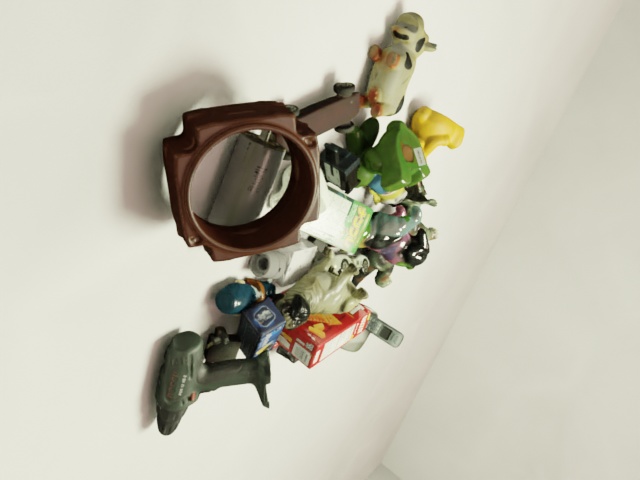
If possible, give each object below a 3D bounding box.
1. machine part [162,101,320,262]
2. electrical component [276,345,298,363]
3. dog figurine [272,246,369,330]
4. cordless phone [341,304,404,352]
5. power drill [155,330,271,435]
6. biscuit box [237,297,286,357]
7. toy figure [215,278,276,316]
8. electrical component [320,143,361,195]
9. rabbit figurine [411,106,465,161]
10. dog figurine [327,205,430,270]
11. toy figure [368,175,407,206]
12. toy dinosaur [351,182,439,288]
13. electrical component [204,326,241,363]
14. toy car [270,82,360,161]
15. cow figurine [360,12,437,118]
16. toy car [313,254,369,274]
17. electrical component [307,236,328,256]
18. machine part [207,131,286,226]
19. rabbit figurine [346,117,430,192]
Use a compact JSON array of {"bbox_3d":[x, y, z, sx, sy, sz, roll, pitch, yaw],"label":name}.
[{"bbox_3d":[-0.103,-0.080,0.738,0.201,0.087,0.201,-13,122,-21],"label":"machine part"},{"bbox_3d":[-0.048,0.228,1.299,0.134,0.058,0.114,-11,126,-67],"label":"electrical component"},{"bbox_3d":[-0.009,0.132,1.114,0.190,0.121,0.172,-41,129,-19],"label":"dog figurine"},{"bbox_3d":[0.142,0.279,1.563,0.146,0.184,0.088,-62,158,7],"label":"cordless phone"},{"bbox_3d":[-0.195,0.268,0.988,0.086,0.207,0.231,-99,-165,-61],"label":"power drill"},{"bbox_3d":[-0.120,0.181,1.053,0.059,0.063,0.202,-31,165,-25],"label":"biscuit box"},{"bbox_3d":[-0.137,0.103,1.023,0.064,0.058,0.154,-60,160,17],"label":"toy figure"},{"bbox_3d":[0.035,-0.150,1.033,0.048,0.075,0.119,-46,149,-22],"label":"electrical component"},{"bbox_3d":[0.242,-0.218,1.269,0.162,0.122,0.173,6,114,-57],"label":"rabbit figurine"},{"bbox_3d":[0.133,0.004,1.261,0.219,0.109,0.191,-20,107,-18],"label":"dog figurine"},{"bbox_3d":[0.150,-0.141,1.234,0.180,0.082,0.089,38,58,-58],"label":"toy figure"},{"bbox_3d":[0.181,0.000,1.416,0.405,0.131,0.192,-52,141,-4],"label":"toy dinosaur"},{"bbox_3d":[-0.194,0.217,1.040,0.078,0.045,0.102,15,112,-29],"label":"electrical component"},{"bbox_3d":[-0.007,-0.207,0.917,0.202,0.053,0.089,-34,135,-34],"label":"toy car"},{"bbox_3d":[0.150,-0.331,1.024,0.127,0.086,0.194,-11,126,-49],"label":"cow figurine"},{"bbox_3d":[0.053,0.060,1.288,0.201,0.074,0.056,2,80,-61],"label":"toy car"},{"bbox_3d":[-0.002,-0.004,1.183,0.094,0.021,0.063,-52,153,-11],"label":"electrical component"},{"bbox_3d":[-0.117,-0.077,0.834,0.079,0.079,0.243,-4,123,-59],"label":"machine part"},{"bbox_3d":[0.107,-0.162,1.081,0.121,0.170,0.159,-33,103,-44],"label":"rabbit figurine"}]
